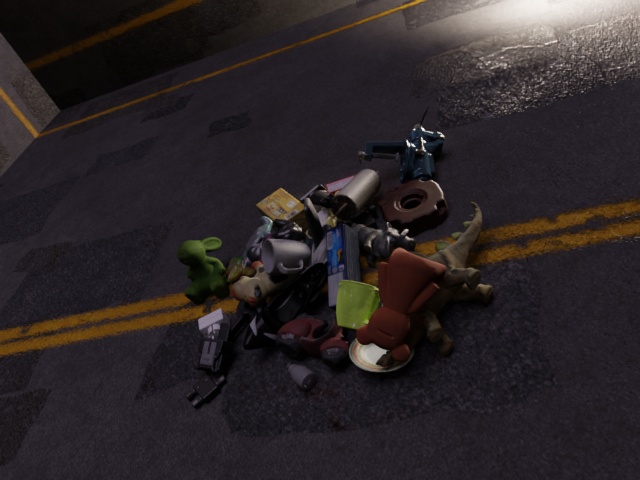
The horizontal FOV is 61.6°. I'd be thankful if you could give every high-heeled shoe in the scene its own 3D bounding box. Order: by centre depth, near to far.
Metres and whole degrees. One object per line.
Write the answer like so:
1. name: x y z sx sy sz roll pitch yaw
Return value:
1. high-heeled shoe: -0.073 0.148 1.219 0.086 0.145 0.249 40 48 8

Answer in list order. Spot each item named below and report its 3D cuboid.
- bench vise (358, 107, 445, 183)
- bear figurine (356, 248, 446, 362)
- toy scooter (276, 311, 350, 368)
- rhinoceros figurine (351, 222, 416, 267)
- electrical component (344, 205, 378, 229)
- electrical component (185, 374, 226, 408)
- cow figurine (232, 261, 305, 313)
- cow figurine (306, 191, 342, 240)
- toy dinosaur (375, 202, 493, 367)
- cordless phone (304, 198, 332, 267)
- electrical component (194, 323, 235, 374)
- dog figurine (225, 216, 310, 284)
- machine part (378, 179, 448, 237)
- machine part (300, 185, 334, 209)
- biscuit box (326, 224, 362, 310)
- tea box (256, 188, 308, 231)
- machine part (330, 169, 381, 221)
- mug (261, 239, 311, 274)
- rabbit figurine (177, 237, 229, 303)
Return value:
1. bench vise: 0.227 -0.249 1.504 0.241 0.128 0.223 3 65 1
2. bear figurine: 0.155 0.120 1.026 0.120 0.132 0.195 19 94 17
3. toy scooter: -0.001 0.201 1.176 0.184 0.075 0.135 8 50 33
4. rhinoceros figurine: 0.145 0.007 1.325 0.191 0.073 0.112 14 45 42
5. electrical component: 0.108 -0.051 1.429 0.102 0.045 0.078 -26 36 1
6. electrical component: -0.258 0.334 1.215 0.094 0.021 0.063 -41 39 -17
7. cow figurine: -0.122 0.107 1.323 0.195 0.085 0.127 -15 36 -22
8. cow figurine: 0.021 -0.065 1.485 0.098 0.068 0.167 -15 36 32
9. toy dinosaur: 0.253 0.085 1.135 0.199 0.104 0.471 19 56 45
10. cordless phone: -0.003 -0.003 1.327 0.089 0.184 0.147 -13 39 11
11. electrical component: -0.240 0.249 1.252 0.075 0.047 0.119 4 73 32
12. dog figurine: -0.150 0.053 1.418 0.192 0.108 0.219 11 56 36
13. machine part: 0.240 -0.086 1.384 0.179 0.056 0.179 -15 40 13
14. machine part: -0.002 -0.116 1.474 0.084 0.039 0.139 -37 27 -17
15. biscuit box: 0.056 0.065 1.249 0.059 0.062 0.203 -23 55 35
16. tea box: -0.103 -0.075 1.567 0.098 0.068 0.170 -35 37 -11
17. machine part: 0.097 -0.121 1.421 0.079 0.079 0.243 1 31 32
18. mug: -0.072 0.041 1.281 0.107 0.080 0.110 -5 28 -29
19. rabbit figurine: -0.315 0.060 1.451 0.121 0.170 0.159 -9 41 21
